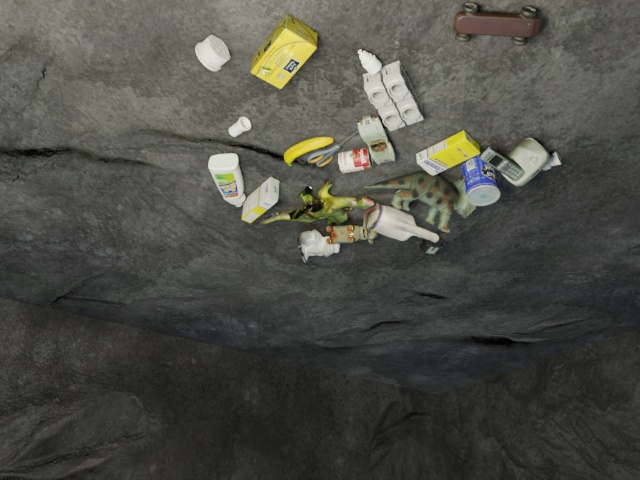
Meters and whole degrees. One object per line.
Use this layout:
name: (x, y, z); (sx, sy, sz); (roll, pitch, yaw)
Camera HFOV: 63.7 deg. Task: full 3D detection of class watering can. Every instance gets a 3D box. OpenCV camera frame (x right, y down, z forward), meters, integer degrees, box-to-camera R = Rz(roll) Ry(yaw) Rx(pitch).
watering can: (0.273, -0.055, 1.805); (0.224, 0.104, 0.349); (19, 3, -10)

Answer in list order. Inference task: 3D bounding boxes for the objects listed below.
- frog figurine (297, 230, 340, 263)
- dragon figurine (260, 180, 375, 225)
frog figurine: (-0.006, 0.013, 2.038); (0.159, 0.134, 0.125); (-19, 41, -2)
dragon figurine: (0.006, -0.094, 1.872); (0.407, 0.124, 0.240); (-18, -30, 31)
